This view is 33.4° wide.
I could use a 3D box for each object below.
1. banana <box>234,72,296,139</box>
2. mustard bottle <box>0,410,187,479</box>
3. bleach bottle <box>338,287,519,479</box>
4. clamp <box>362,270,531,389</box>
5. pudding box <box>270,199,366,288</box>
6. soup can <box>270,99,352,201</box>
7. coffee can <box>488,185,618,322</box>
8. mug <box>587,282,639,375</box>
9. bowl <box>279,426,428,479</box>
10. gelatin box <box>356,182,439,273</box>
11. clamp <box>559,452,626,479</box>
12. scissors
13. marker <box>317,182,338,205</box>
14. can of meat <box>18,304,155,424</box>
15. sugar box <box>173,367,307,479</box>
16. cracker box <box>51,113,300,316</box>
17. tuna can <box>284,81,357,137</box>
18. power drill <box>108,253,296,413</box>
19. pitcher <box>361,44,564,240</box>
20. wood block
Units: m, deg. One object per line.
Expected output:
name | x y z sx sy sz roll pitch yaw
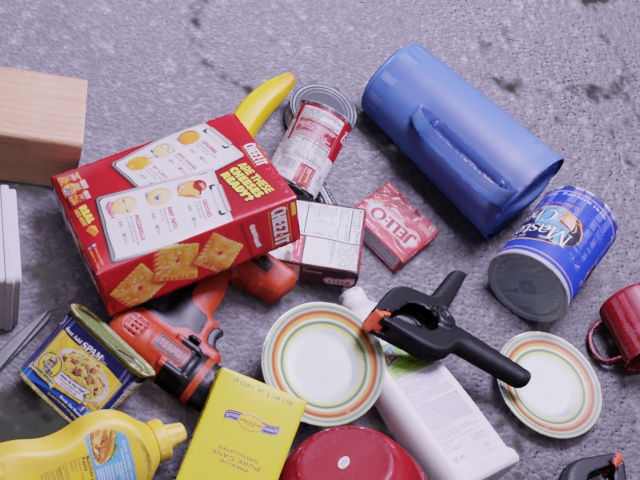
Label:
banana | -0.082 -0.125 1.258 0.070 0.037 0.197 7 54 11
mustard bottle | -0.212 0.208 0.977 0.191 0.058 0.096 -17 108 -26
bleach bottle | 0.101 0.156 1.145 0.102 0.068 0.251 -16 63 -36
clamp | 0.134 0.099 1.156 0.209 0.036 0.165 1 46 -47
pudding box | -0.008 0.002 1.201 0.113 0.039 0.090 10 55 0
soup can | -0.015 -0.103 1.237 0.068 0.068 0.102 27 80 -3
coffee can | 0.278 0.015 1.272 0.103 0.103 0.140 40 54 6
mug | 0.375 0.107 1.269 0.117 0.093 0.081 -26 61 7
bowl | 0.026 0.233 1.030 0.162 0.055 0.162 -4 39 3
gelatin box | 0.085 -0.016 1.264 0.089 0.030 0.073 45 55 11
clamp | 0.286 0.297 1.138 0.171 0.039 0.120 -31 75 -33
scissors | -0.317 0.150 1.021 0.201 0.016 0.096 -32 76 -33
marker | 0.005 -0.052 1.264 0.020 0.020 0.121 -16 66 -28
can of meat | -0.225 0.126 1.024 0.102 0.057 0.084 41 90 8
sugar box | -0.087 0.220 1.013 0.093 0.048 0.176 22 71 -6
cracker box | -0.151 -0.031 1.109 0.213 0.072 0.164 -22 47 -16
tuna can | 0.000 -0.153 1.315 0.086 0.034 0.086 9 57 -15
power drill | -0.102 0.089 1.113 0.184 0.057 0.187 37 53 0
pitcher | 0.164 -0.125 1.298 0.144 0.149 0.243 -40 75 -22
wood block | -0.357 -0.125 1.131 0.205 0.091 0.090 7 58 -17
